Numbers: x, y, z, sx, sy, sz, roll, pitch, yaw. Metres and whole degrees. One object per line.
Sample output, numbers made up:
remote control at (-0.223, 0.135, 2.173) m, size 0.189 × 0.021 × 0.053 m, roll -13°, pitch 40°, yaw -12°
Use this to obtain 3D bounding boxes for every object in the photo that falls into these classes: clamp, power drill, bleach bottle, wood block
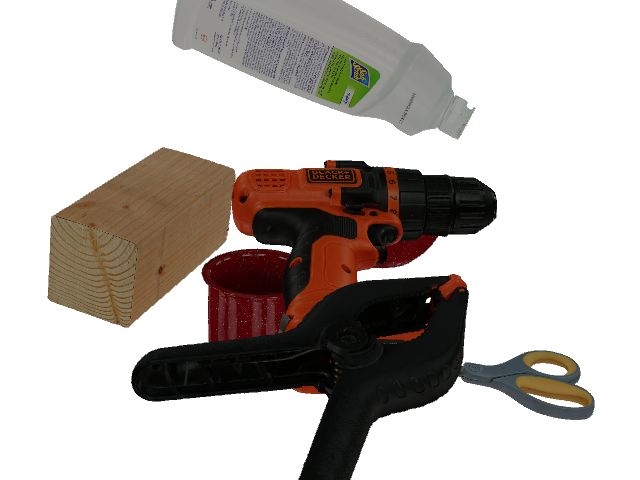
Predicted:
clamp at (0.014, 0.065, 0.488) m, size 0.171 × 0.039 × 0.120 m, roll -21°, pitch 48°, yaw -27°
power drill at (0.037, 0.016, 0.680) m, size 0.184 × 0.057 × 0.187 m, roll -1°, pitch 35°, yaw -5°
bleach bottle at (0.005, -0.149, 0.867) m, size 0.251 × 0.068 × 0.103 m, roll 29°, pitch -34°, yaw 4°
wood block at (-0.170, -0.010, 1.047) m, size 0.090 × 0.091 × 0.205 m, roll 18°, pitch 28°, yaw 14°

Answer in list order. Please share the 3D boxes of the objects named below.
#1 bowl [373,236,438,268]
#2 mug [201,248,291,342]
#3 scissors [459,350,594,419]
bowl at (0.056, -0.013, 1.119) m, size 0.162 × 0.055 × 0.162 m, roll 4°, pitch 21°, yaw -2°
mug at (-0.040, 0.064, 0.879) m, size 0.117 × 0.081 × 0.093 m, roll 8°, pitch 24°, yaw 12°
scissors at (0.150, 0.112, 0.964) m, size 0.202 × 0.016 × 0.096 m, roll 17°, pitch 29°, yaw 16°
